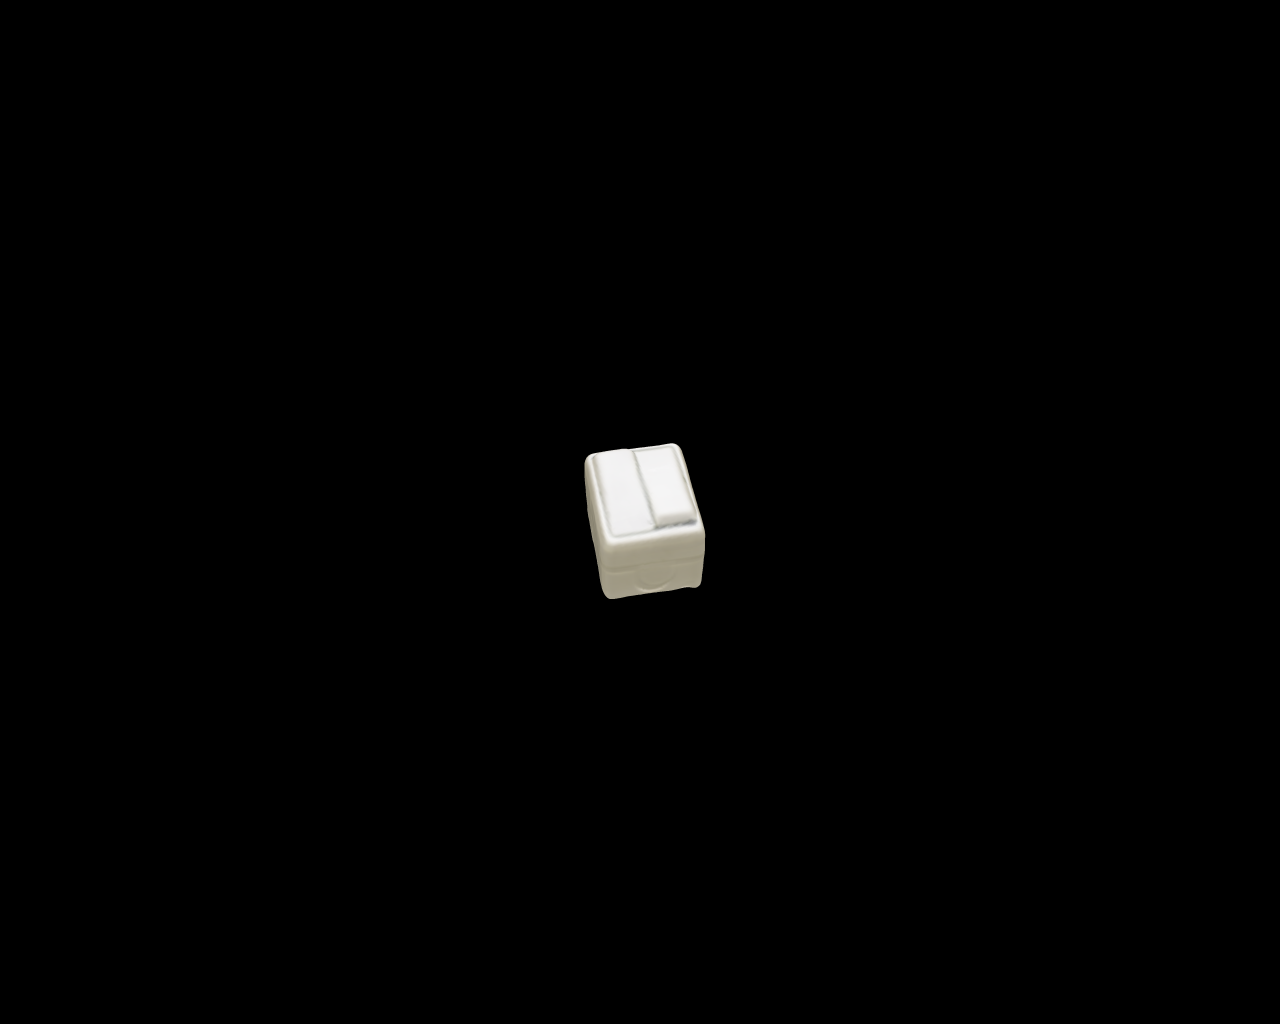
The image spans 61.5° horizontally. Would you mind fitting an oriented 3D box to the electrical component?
[{"bbox_3d":[0.001,-0.003,0.650,0.062,0.096,0.061,-7,-43,-7],"label":"electrical component"}]
